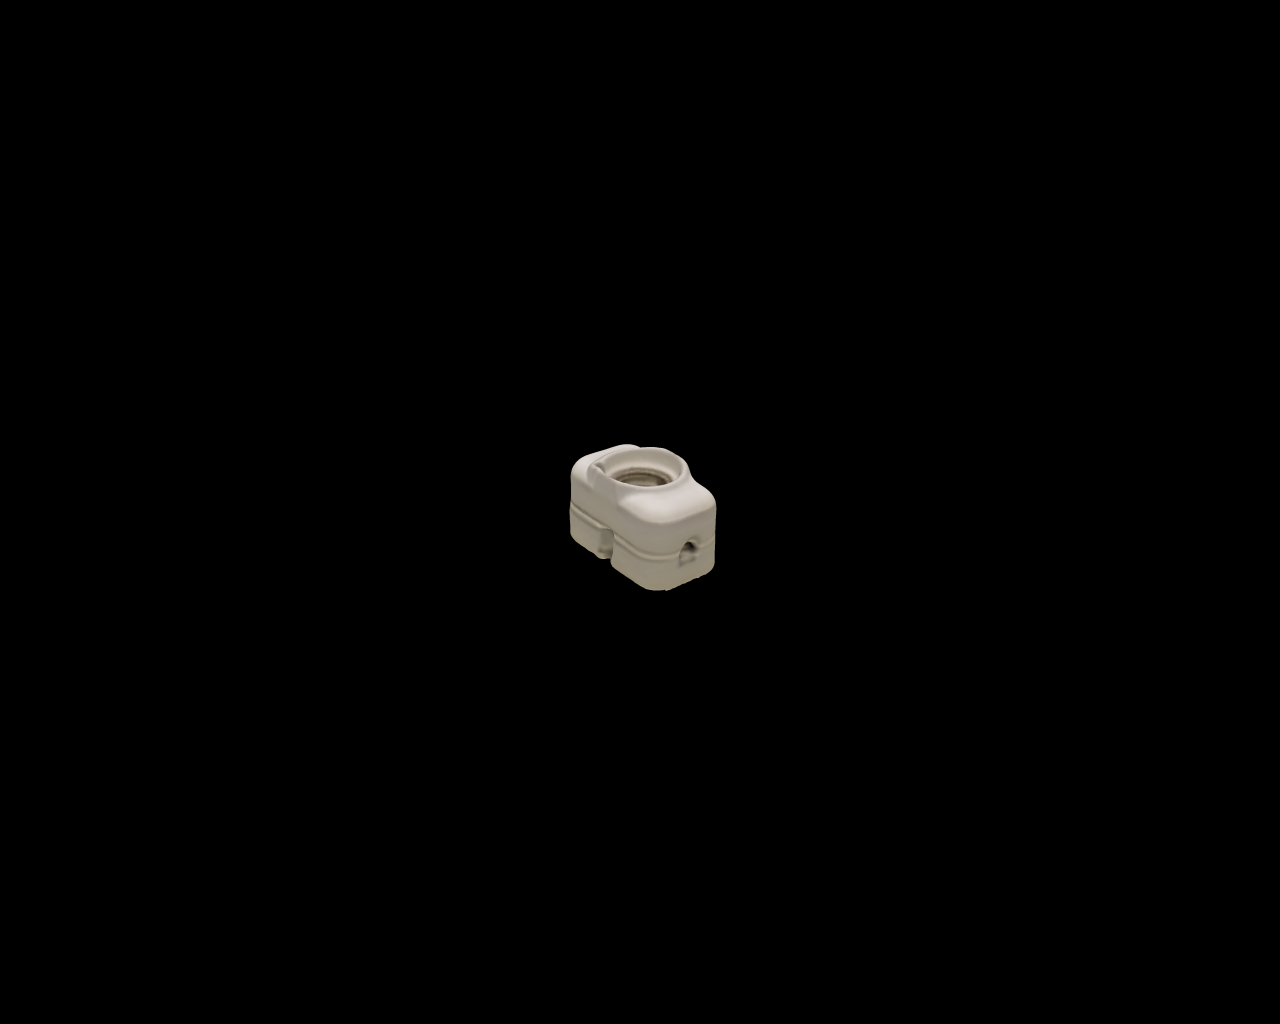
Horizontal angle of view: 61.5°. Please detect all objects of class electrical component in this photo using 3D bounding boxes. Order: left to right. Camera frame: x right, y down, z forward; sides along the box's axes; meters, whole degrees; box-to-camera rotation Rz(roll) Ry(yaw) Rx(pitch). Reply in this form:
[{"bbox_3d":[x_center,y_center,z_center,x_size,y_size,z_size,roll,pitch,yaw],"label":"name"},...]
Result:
[{"bbox_3d":[0.001,-0.003,0.650,0.054,0.059,0.095,-20,35,-31],"label":"electrical component"}]
